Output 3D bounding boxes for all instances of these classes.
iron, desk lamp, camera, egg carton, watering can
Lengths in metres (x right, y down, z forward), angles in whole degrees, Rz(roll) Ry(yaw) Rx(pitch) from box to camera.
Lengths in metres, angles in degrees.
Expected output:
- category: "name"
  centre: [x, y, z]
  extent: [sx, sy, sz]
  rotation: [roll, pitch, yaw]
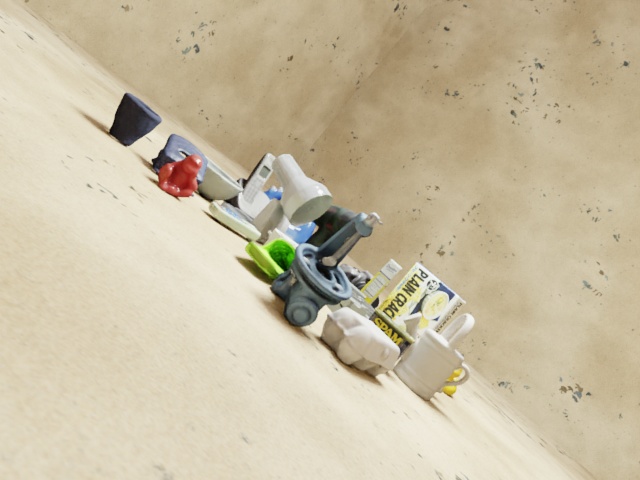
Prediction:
- category: "iron"
  centre: [-0.113, -0.088, 1.800]
  extent: [0.259, 0.141, 0.118]
  rotation: [39, 3, -11]
- category: "desk lamp"
  centre: [-0.101, -0.094, 1.404]
  extent: [0.202, 0.213, 0.118]
  rotation: [41, 4, 23]
- category: "camera"
  centre: [0.118, 0.142, 1.684]
  extent: [0.144, 0.100, 0.136]
  rotation: [38, 4, -25]
- category: "egg carton"
  centre: [0.071, 0.178, 0.986]
  extent: [0.107, 0.069, 0.151]
  rotation: [43, 4, 39]
- category: "watering can"
  centre: [0.246, 0.227, 1.200]
  extent: [0.173, 0.194, 0.100]
  rotation: [39, 4, -20]

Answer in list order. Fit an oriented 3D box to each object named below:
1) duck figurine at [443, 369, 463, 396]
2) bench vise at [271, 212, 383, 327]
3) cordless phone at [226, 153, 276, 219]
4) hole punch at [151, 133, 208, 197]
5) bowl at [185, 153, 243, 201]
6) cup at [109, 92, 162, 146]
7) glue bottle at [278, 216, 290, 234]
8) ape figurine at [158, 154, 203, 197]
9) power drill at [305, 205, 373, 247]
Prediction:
- category: "duck figurine"
  centre: [0.340, 0.352, 1.496]
  extent: [0.105, 0.086, 0.077]
  rotation: [36, 5, -47]
- category: "bench vise"
  centre: [0.004, 0.025, 0.970]
  extent: [0.122, 0.219, 0.206]
  rotation: [38, 4, -31]
- category: "cordless phone"
  centre: [-0.164, -0.145, 1.623]
  extent: [0.093, 0.185, 0.148]
  rotation: [42, 4, 37]
- category: "hole punch"
  centre: [-0.295, -0.163, 1.232]
  extent: [0.109, 0.091, 0.101]
  rotation: [38, 4, -29]
- category: "bowl"
  centre: [-0.275, -0.149, 1.408]
  extent: [0.167, 0.074, 0.167]
  rotation: [40, 3, -2]
- category: "cup"
  centre: [-0.398, -0.250, 1.216]
  extent: [0.092, 0.095, 0.117]
  rotation: [39, 4, -14]
- category: "glue bottle"
  centre: [-0.097, -0.074, 1.543]
  extent: [0.078, 0.173, 0.037]
  rotation: [42, 4, 27]
- category: "ape figurine"
  centre: [-0.266, -0.129, 1.116]
  extent: [0.078, 0.092, 0.076]
  rotation: [39, 3, -15]
- category: "power drill"
  centre: [0.013, 0.005, 1.409]
  extent: [0.076, 0.208, 0.229]
  rotation: [38, 4, -34]
